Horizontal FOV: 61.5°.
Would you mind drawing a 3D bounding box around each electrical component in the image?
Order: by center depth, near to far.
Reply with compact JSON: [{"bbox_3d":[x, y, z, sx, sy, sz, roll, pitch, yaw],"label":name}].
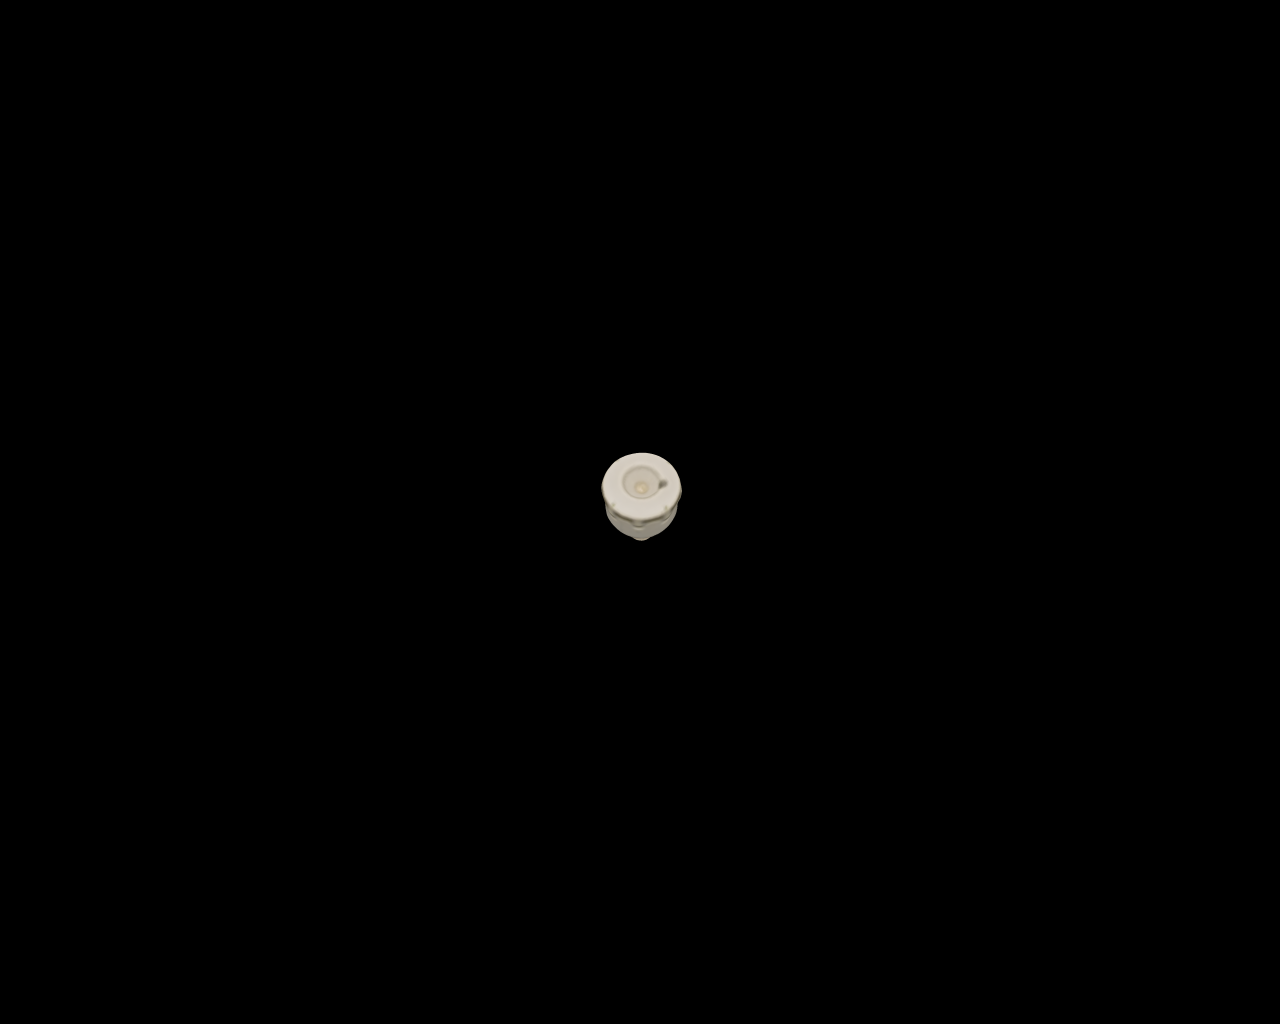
[{"bbox_3d":[0.001,-0.003,0.650,0.048,0.048,0.062,0,-30,0],"label":"electrical component"}]
